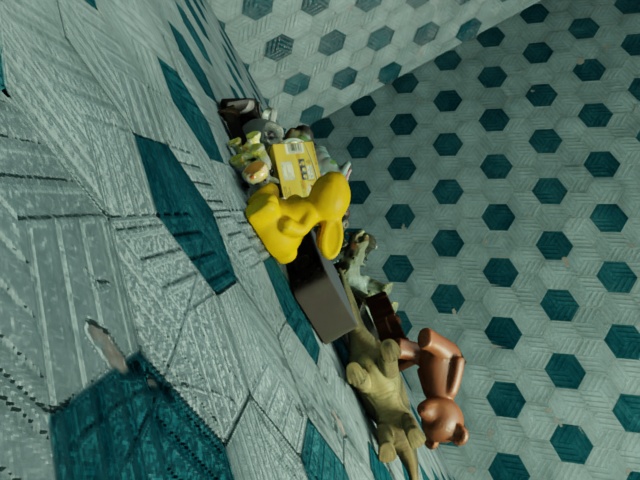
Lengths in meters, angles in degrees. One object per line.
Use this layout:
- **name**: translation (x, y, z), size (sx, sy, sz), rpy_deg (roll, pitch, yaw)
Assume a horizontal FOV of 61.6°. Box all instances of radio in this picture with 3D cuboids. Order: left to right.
- **radio**: translation (-0.006, 0.076, 1.014), size (0.131, 0.073, 0.230), rpy_deg (59, 3, -27)

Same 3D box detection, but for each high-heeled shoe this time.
- **high-heeled shoe**: translation (-0.177, -0.263, 1.284), size (0.249, 0.086, 0.145), rpy_deg (-36, 127, -70)

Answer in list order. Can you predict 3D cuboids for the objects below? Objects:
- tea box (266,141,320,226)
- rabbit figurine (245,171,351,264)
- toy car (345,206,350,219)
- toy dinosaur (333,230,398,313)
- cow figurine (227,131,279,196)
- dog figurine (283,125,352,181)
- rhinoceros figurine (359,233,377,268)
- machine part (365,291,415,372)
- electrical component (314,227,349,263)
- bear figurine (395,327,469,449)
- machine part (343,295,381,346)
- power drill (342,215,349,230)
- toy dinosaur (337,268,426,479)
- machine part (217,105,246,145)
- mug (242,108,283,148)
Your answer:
- **tea box**: translation (-0.050, -0.107, 1.087), size (0.068, 0.098, 0.169), rpy_deg (-16, -97, 61)
- **rabbit figurine**: translation (-0.020, -0.041, 0.900), size (0.162, 0.173, 0.122), rpy_deg (57, 1, -7)
- **toy car**: translation (-0.005, -0.112, 1.589), size (0.089, 0.202, 0.053), rpy_deg (108, 8, -53)
- **toy dinosaur**: translation (0.104, 0.160, 1.477), size (0.192, 0.131, 0.404), rpy_deg (27, -34, 34)
- **cow figurine**: translation (-0.119, -0.128, 0.994), size (0.167, 0.068, 0.098), rpy_deg (-110, 178, -55)
- **dog figurine**: translation (-0.038, -0.181, 1.351), size (0.219, 0.191, 0.108), rpy_deg (29, 2, 11)
- **rhinoceros figurine**: translation (0.098, 0.064, 1.560), size (0.073, 0.190, 0.112), rpy_deg (39, 27, 14)
- **machine part**: translation (0.158, 0.200, 1.186), size (0.179, 0.056, 0.179), rpy_deg (-25, 91, -85)
- **electrical component**: translation (-0.003, -0.004, 1.260), size (0.134, 0.115, 0.058), rpy_deg (66, 9, 27)
- **bear figurine**: translation (0.211, 0.286, 1.024), size (0.132, 0.120, 0.196), rpy_deg (26, 58, -22)
- **machine part**: translation (0.090, 0.209, 1.213), size (0.079, 0.079, 0.243), rpy_deg (-110, 176, -60)
- **power drill**: translation (0.013, -0.030, 1.517), size (0.232, 0.086, 0.207), rpy_deg (32, -18, 37)
- **toy dinosaur**: translation (0.104, 0.254, 1.019), size (0.198, 0.105, 0.471), rpy_deg (76, -1, -72)
- **machine part**: translation (-0.168, -0.215, 1.130), size (0.139, 0.039, 0.084), rpy_deg (65, 13, 12)
- **mug**: translation (-0.119, -0.241, 1.195), size (0.080, 0.109, 0.107), rpy_deg (26, -4, -29)
